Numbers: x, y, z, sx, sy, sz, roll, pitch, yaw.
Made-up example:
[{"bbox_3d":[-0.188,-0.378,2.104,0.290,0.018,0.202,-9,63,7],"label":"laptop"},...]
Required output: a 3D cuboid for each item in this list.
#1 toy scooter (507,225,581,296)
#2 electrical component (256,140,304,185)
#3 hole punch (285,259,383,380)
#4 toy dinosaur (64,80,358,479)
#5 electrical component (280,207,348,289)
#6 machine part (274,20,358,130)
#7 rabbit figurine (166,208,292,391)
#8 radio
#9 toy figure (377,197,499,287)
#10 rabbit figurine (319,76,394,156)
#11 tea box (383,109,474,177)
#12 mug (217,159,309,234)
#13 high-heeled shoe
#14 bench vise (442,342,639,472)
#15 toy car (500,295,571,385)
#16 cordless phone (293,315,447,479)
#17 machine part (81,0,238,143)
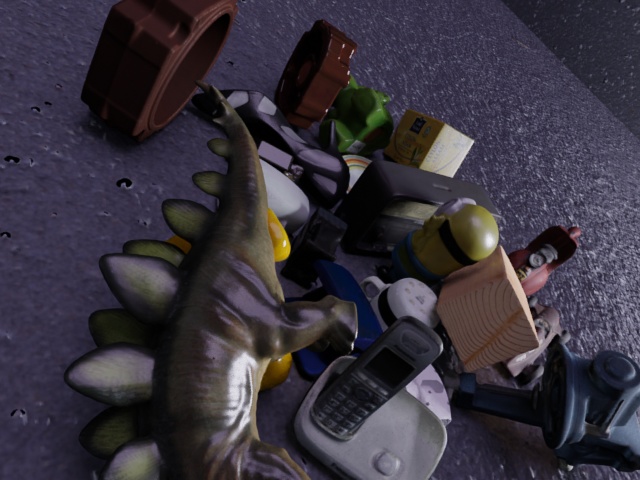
[{"bbox_3d":[0.377,0.032,0.919,0.184,0.135,0.075,-21,68,-47],"label":"toy scooter"},{"bbox_3d":[-0.076,-0.101,0.740,0.102,0.078,0.045,29,63,-21],"label":"electrical component"},{"bbox_3d":[0.027,0.089,0.619,0.115,0.092,0.142,4,46,-41],"label":"hole punch"},{"bbox_3d":[-0.076,0.067,0.419,0.198,0.105,0.471,14,57,-16],"label":"toy dinosaur"},{"bbox_3d":[-0.001,-0.002,0.695,0.048,0.075,0.119,31,42,-10],"label":"electrical component"},{"bbox_3d":[-0.011,-0.267,0.878,0.056,0.179,0.179,21,41,-27],"label":"machine part"},{"bbox_3d":[-0.089,0.070,0.527,0.162,0.122,0.173,-19,84,-44],"label":"rabbit figurine"},{"bbox_3d":[0.143,-0.034,0.798,0.229,0.131,0.073,9,47,-33],"label":"radio"},{"bbox_3d":[0.159,0.015,0.723,0.089,0.180,0.082,43,40,2],"label":"toy figure"},{"bbox_3d":[0.061,-0.244,0.954,0.159,0.121,0.170,-2,55,-49],"label":"rabbit figurine"},{"bbox_3d":[0.185,-0.163,0.944,0.068,0.098,0.170,24,13,-19],"label":"tea box"},{"bbox_3d":[-0.065,-0.044,0.685,0.107,0.081,0.110,24,35,-32],"label":"mug"},{"bbox_3d":[-0.074,-0.131,0.797,0.249,0.086,0.145,9,75,-9],"label":"high-heeled shoe"},{"bbox_3d":[0.270,0.203,0.655,0.241,0.223,0.129,7,56,11],"label":"bench vise"},{"bbox_3d":[0.326,0.148,0.829,0.202,0.053,0.089,-19,68,-49],"label":"toy car"},{"bbox_3d":[0.075,0.155,0.510,0.146,0.184,0.089,37,33,-2],"label":"cordless phone"},{"bbox_3d":[-0.192,-0.235,0.672,0.087,0.201,0.201,36,37,-8],"label":"machine part"}]
